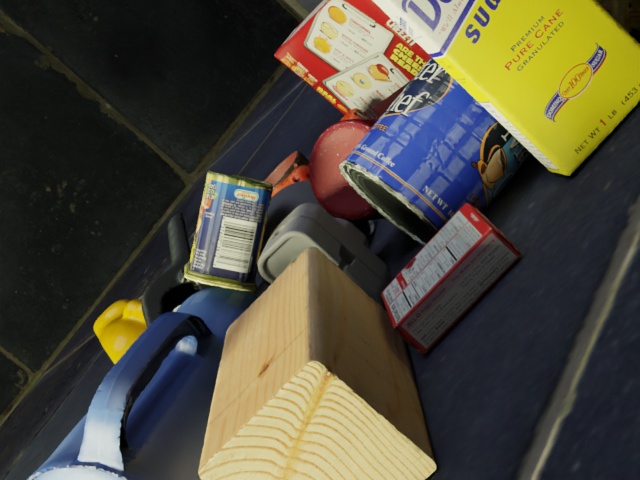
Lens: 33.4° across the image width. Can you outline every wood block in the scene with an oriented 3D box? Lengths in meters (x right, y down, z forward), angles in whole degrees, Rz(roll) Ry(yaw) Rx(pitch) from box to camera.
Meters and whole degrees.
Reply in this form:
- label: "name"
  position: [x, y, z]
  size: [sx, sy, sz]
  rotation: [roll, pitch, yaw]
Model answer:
- label: "wood block"
  position: [-0.003, 0.089, 0.635]
  size: [0.091, 0.090, 0.206]
  rotation: [-46, 11, 11]

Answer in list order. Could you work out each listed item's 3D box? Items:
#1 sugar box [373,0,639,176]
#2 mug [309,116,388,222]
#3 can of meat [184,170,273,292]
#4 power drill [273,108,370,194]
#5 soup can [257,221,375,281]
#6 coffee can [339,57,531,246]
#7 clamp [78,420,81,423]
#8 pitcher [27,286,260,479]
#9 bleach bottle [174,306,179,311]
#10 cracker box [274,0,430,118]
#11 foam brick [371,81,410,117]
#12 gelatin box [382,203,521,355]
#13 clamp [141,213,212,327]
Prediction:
- label: "sugar box"
  position: [0.121, -0.133, 0.674]
  size: [0.093, 0.176, 0.048]
  rotation: [-48, 11, 2]
- label: "mug"
  position: [0.054, -0.053, 0.860]
  size: [0.081, 0.117, 0.093]
  rotation: [-9, -59, -56]
- label: "can of meat"
  position: [-0.071, -0.009, 0.845]
  size: [0.102, 0.057, 0.084]
  rotation: [-143, 65, -82]
- label: "power drill"
  position: [-0.015, -0.058, 1.206]
  size: [0.185, 0.057, 0.187]
  rotation: [-40, 7, 49]
- label: "soup can"
  position: [-0.007, 0.001, 1.005]
  size: [0.102, 0.068, 0.068]
  rotation: [-45, 12, 25]
- label: "coffee can"
  position: [0.097, -0.074, 0.764]
  size: [0.140, 0.102, 0.103]
  rotation: [-50, 11, -5]
- label: "clamp"
  position: [-0.209, 0.204, 0.938]
  size: [0.210, 0.036, 0.164]
  rotation: [119, 159, -54]
- label: "pitcher"
  position: [-0.100, 0.129, 0.761]
  size: [0.149, 0.145, 0.242]
  rotation: [-38, 12, 33]
- label: "bleach bottle"
  position: [-0.119, 0.149, 0.908]
  size: [0.068, 0.102, 0.250]
  rotation: [-13, 34, 23]
- label: "cracker box"
  position: [0.064, -0.222, 1.234]
  size: [0.072, 0.164, 0.214]
  rotation: [-57, 13, -26]
- label: "foam brick"
  position: [0.089, -0.120, 1.060]
  size: [0.051, 0.053, 0.078]
  rotation: [-35, 14, 7]
- label: "gelatin box"
  position: [0.081, 0.024, 0.684]
  size: [0.089, 0.030, 0.073]
  rotation: [-48, 12, 8]
- label: "clamp"
  position: [-0.096, 0.035, 0.935]
  size: [0.120, 0.039, 0.171]
  rotation: [-4, 42, 17]
